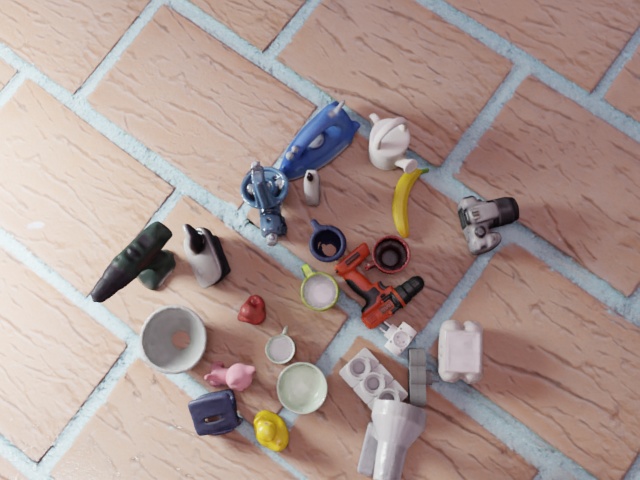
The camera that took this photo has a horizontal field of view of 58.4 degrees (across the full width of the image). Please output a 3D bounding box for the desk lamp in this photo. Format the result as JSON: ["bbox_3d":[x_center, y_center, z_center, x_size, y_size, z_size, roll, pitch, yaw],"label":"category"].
[{"bbox_3d":[0.159,0.456,1.285,0.118,0.213,0.203,13,81,5],"label":"desk lamp"}]

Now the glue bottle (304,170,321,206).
[{"bbox_3d":[-0.020,-0.139,1.413,0.037,0.173,0.078,2,80,3],"label":"glue bottle"}]

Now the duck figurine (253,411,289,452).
[{"bbox_3d":[-0.120,0.459,1.362,0.077,0.086,0.104,-38,81,-4],"label":"duck figurine"}]

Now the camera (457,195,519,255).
[{"bbox_3d":[0.424,-0.049,1.415,0.137,0.101,0.143,-14,80,0],"label":"camera"}]

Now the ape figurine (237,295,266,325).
[{"bbox_3d":[-0.171,0.174,1.408,0.078,0.092,0.076,-31,80,-3],"label":"ape figurine"}]

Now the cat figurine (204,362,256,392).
[{"bbox_3d":[-0.213,0.328,1.371,0.127,0.118,0.067,0,80,3],"label":"cat figurine"}]

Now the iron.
[{"bbox_3d":[-0.020,-0.250,1.447,0.258,0.141,0.118,-44,81,-5],"label":"iron"}]

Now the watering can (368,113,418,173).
[{"bbox_3d":[0.178,-0.243,1.411,0.172,0.194,0.101,34,84,8],"label":"watering can"}]

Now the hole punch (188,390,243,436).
[{"bbox_3d":[-0.250,0.417,1.372,0.108,0.091,0.101,-14,80,0],"label":"hole punch"}]

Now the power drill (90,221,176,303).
[{"bbox_3d":[-0.431,0.064,1.379,0.075,0.208,0.230,36,84,8],"label":"power drill"}]

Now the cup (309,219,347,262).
[{"bbox_3d":[0.013,0.005,1.427,0.092,0.095,0.117,-34,81,-3],"label":"cup"}]

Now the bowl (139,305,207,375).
[{"bbox_3d":[-0.353,0.245,1.413,0.167,0.075,0.167,0,80,3],"label":"bowl"}]

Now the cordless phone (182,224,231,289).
[{"bbox_3d":[-0.292,0.036,1.390,0.094,0.185,0.147,-27,80,-2],"label":"cordless phone"}]

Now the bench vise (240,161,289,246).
[{"bbox_3d":[-0.121,-0.100,1.387,0.121,0.220,0.207,-26,80,-2],"label":"bench vise"}]

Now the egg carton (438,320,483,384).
[{"bbox_3d":[0.339,0.269,1.382,0.107,0.069,0.150,2,81,3],"label":"egg carton"}]
